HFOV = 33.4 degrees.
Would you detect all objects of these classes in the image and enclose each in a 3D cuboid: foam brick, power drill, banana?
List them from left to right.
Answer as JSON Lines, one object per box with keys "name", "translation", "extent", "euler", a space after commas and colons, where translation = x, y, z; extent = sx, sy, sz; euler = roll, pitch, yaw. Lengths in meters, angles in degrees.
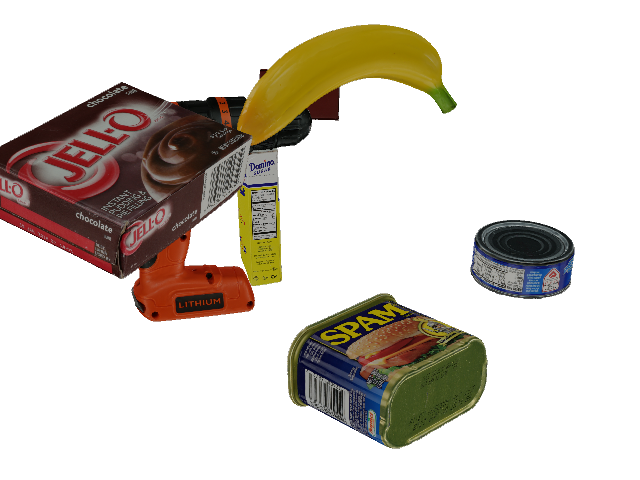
{"name": "power drill", "translation": [-0.096, -0.030, 0.914], "extent": [0.184, 0.188, 0.057], "euler": [-5, 20, -13]}
{"name": "foam brick", "translation": [-0.023, -0.158, 1.158], "extent": [0.078, 0.051, 0.053], "euler": [0, 11, -18]}
{"name": "banana", "translation": [0.021, -0.113, 0.733], "extent": [0.197, 0.069, 0.037], "euler": [-14, -6, -36]}

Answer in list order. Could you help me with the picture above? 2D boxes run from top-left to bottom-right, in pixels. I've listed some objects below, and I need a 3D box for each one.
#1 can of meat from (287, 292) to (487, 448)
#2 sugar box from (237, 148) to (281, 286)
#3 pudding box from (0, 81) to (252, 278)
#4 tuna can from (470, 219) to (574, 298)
{"name": "can of meat", "translation": [0.044, 0.082, 0.678], "extent": [0.101, 0.057, 0.084], "euler": [-21, 30, -40]}
{"name": "sugar box", "translation": [-0.078, -0.042, 1.325], "extent": [0.048, 0.176, 0.093], "euler": [-9, 24, -11]}
{"name": "pudding box", "translation": [-0.103, -0.035, 0.551], "extent": [0.090, 0.039, 0.113], "euler": [25, 36, 19]}
{"name": "tuna can", "translation": [0.172, 0.015, 0.910], "extent": [0.086, 0.034, 0.086], "euler": [1, 26, -1]}
